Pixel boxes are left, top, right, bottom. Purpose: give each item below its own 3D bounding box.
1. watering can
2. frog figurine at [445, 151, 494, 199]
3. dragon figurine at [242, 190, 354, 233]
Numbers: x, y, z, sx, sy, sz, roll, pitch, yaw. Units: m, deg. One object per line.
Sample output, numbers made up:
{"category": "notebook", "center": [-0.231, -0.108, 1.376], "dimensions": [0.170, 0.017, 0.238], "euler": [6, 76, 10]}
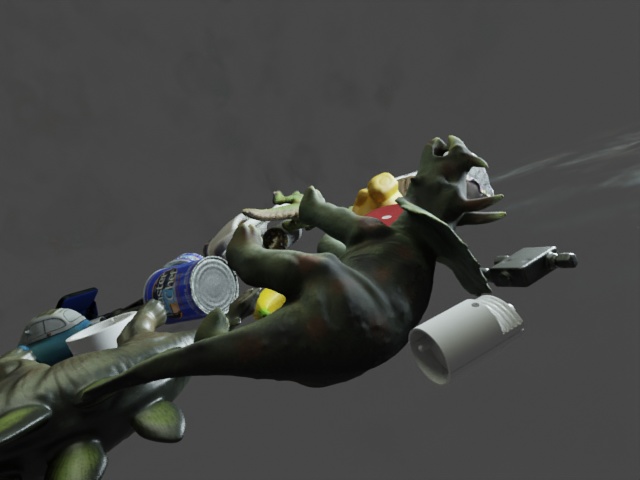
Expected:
{"category": "watering can", "center": [-0.213, -0.023, 1.515], "dimensions": [0.221, 0.104, 0.352], "euler": [-38, 1, 29]}
{"category": "frog figurine", "center": [0.278, -0.121, 1.124], "dimensions": [0.136, 0.125, 0.157], "euler": [16, -28, -34]}
{"category": "dragon figurine", "center": [0.004, -0.069, 1.369], "dimensions": [0.243, 0.121, 0.412], "euler": [5, 9, 29]}
